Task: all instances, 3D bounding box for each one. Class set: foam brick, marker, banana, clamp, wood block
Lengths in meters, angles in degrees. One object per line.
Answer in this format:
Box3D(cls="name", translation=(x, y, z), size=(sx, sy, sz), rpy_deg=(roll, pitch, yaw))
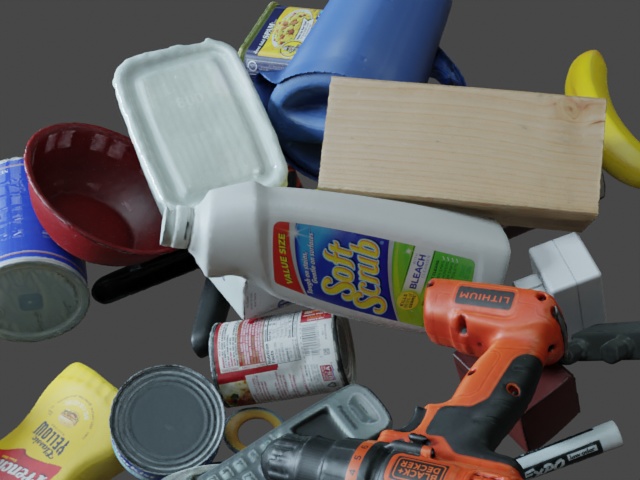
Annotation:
Box3D(cls="foam brick", translation=(0.142, 0.103, 0.771), size=(0.051, 0.053, 0.078), rpy_deg=(-35, 48, -12))
Box3D(cls="marker", translation=(0.151, 0.156, 0.744), size=(0.121, 0.020, 0.020), rpy_deg=(-21, 46, 2))
Box3D(cls="banana", translation=(0.249, -0.104, 0.925), size=(0.069, 0.037, 0.198), rpy_deg=(9, 42, -27))
Box3D(cls="clamp", translation=(-0.084, 0.013, 0.940), size=(0.209, 0.036, 0.165), rpy_deg=(-40, 41, -18))
Box3D(cls="wood block", translation=(0.108, -0.065, 0.831), size=(0.206, 0.090, 0.091), rpy_deg=(6, 82, 7))

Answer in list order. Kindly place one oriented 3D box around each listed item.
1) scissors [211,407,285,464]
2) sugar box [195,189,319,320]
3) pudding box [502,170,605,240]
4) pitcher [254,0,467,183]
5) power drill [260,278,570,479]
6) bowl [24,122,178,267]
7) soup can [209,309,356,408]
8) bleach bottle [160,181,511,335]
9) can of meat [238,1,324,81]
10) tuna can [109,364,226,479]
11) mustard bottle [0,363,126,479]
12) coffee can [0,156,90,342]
Box3D(cls="scissors", translation=(0.001, 0.163, 0.795), size=(0.202, 0.016, 0.096), rpy_deg=(-7, 48, 14))
Box3D(cls="sugar box", translation=(-0.006, 0.001, 0.880), size=(0.176, 0.048, 0.093), rpy_deg=(-16, 38, -27))
Box3D(cls="pudding box", translation=(0.172, -0.053, 0.908), size=(0.113, 0.039, 0.090), rpy_deg=(-22, 47, 1))
Box3D(cls="pitcher", translation=(0.056, -0.168, 1.000), size=(0.145, 0.149, 0.242), rpy_deg=(-6, 42, 32))
Box3D(cls="power drill", translation=(0.072, 0.109, 0.702), size=(0.185, 0.057, 0.187), rpy_deg=(8, 47, 30))
Box3D(cls="bowl", translation=(-0.191, -0.029, 0.936), size=(0.055, 0.161, 0.162), rpy_deg=(-53, 36, 31))
Box3D(cls="soup can", translation=(-0.028, 0.091, 0.834), size=(0.102, 0.068, 0.068), rpy_deg=(-10, 47, 11))
Box3D(cls="bleach bottle", translation=(0.007, 0.014, 0.789), size=(0.250, 0.103, 0.068), rpy_deg=(8, 27, -12))
Box3D(cls="can of meat", translation=(-0.024, -0.194, 1.093), size=(0.084, 0.057, 0.102), rpy_deg=(11, 54, 26))
Box3D(cls="tuna can", translation=(-0.115, 0.139, 0.800), size=(0.086, 0.034, 0.086), rpy_deg=(4, 61, -7))
Box3D(cls="mustard bottle", translation=(-0.224, 0.189, 0.824), size=(0.096, 0.058, 0.191), rpy_deg=(31, 66, 30))
Box3D(cls="coffee can", translation=(-0.265, 0.007, 0.970), size=(0.103, 0.103, 0.140), rpy_deg=(-20, 46, 2))
